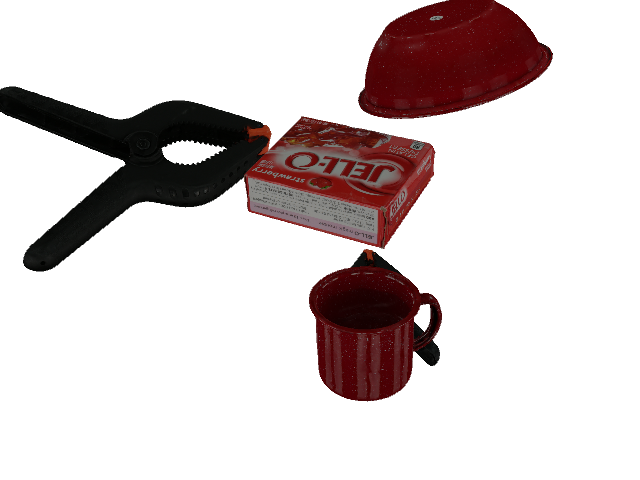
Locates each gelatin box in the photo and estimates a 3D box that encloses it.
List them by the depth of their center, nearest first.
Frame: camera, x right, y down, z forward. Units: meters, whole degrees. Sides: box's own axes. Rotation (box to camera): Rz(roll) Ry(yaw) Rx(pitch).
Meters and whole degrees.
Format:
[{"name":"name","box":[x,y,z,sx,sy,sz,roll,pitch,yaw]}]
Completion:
[{"name":"gelatin box","box":[0.012,-0.036,0.617,0.089,0.030,0.073,15,40,22]}]

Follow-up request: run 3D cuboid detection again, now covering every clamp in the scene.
[{"name":"clamp","box":[-0.139,-0.054,0.811,0.209,0.164,0.036,-4,-31,-13]},{"name":"clamp","box":[0.073,0.080,1.195,0.120,0.171,0.039,7,-43,-1]}]

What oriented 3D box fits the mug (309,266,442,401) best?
[{"name":"mug","box":[0.049,0.078,0.908,0.117,0.081,0.093,-15,35,-18]}]

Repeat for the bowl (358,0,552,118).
[{"name":"bowl","box":[0.102,-0.156,0.864,0.162,0.055,0.162,-15,24,7]}]
